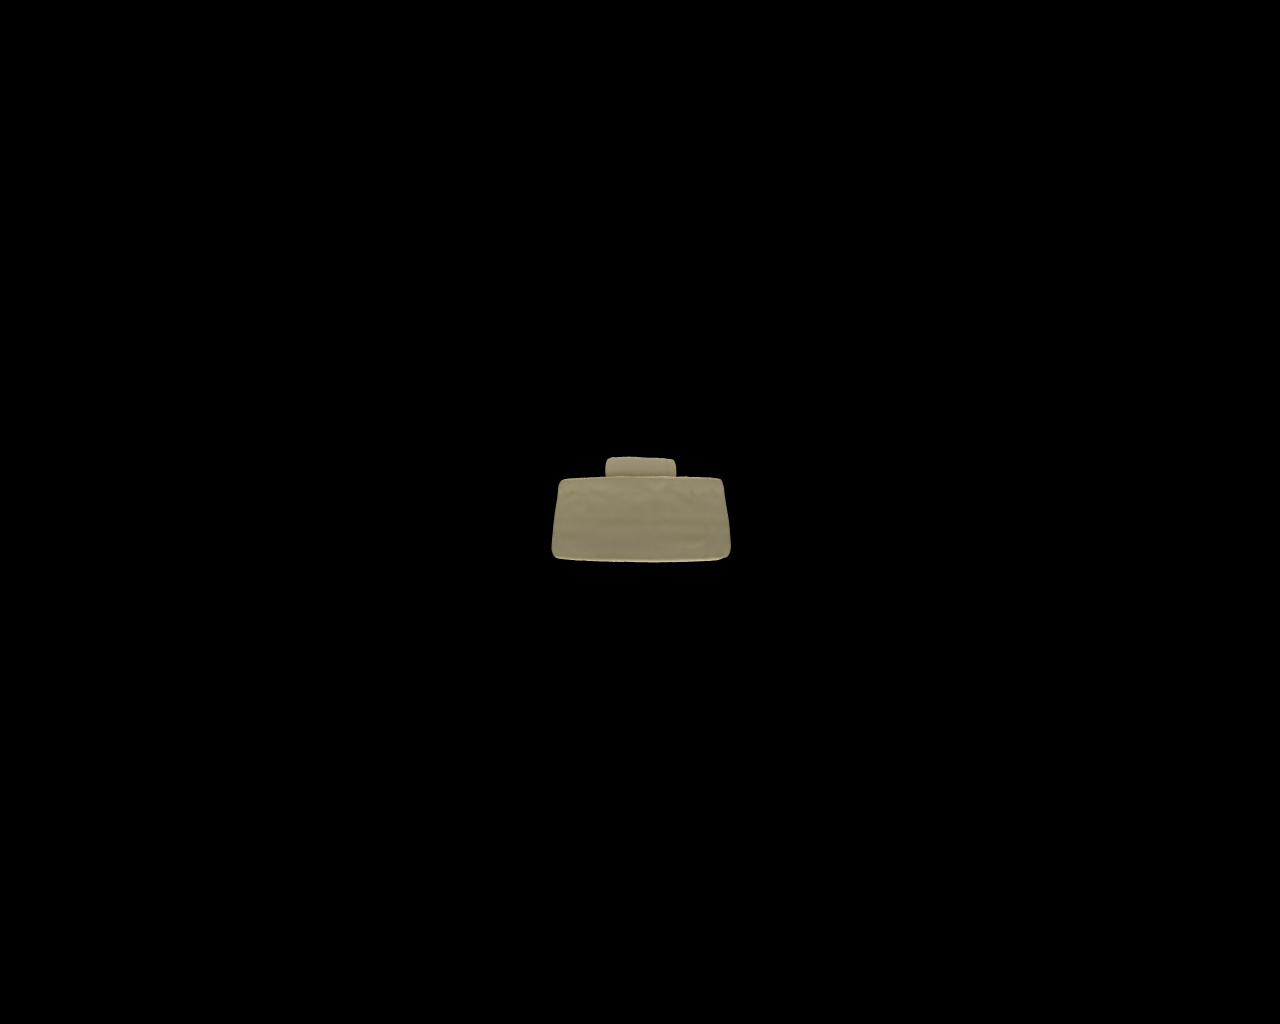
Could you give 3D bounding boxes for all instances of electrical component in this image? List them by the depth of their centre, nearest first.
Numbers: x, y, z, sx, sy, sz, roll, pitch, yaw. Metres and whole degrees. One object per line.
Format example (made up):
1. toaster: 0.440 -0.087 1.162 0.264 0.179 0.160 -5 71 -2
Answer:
1. electrical component: 0.001 -0.003 0.650 0.108 0.060 0.108 0 0 0
